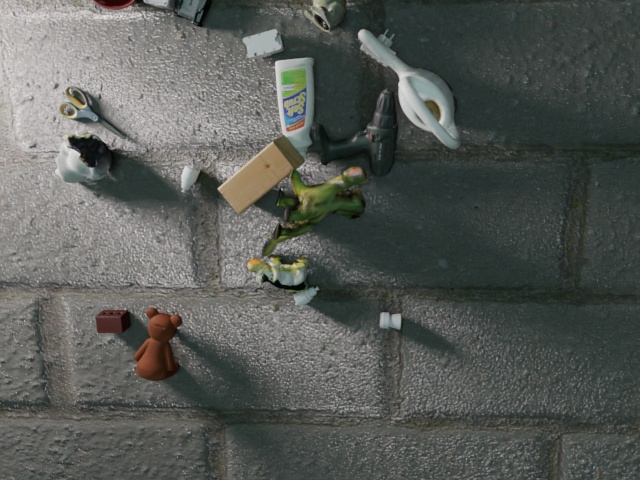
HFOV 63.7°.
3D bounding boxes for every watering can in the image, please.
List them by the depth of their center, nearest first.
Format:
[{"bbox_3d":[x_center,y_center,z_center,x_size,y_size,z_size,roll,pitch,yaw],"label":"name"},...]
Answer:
[{"bbox_3d":[0.228,-0.366,1.226,0.102,0.228,0.346,-36,97,28],"label":"watering can"}]

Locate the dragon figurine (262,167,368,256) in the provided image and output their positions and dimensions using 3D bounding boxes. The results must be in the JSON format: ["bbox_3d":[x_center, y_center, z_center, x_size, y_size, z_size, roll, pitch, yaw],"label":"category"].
[{"bbox_3d":[0.004,-0.067,1.326,0.243,0.402,0.125,2,59,-21],"label":"dragon figurine"}]

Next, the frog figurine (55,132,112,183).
[{"bbox_3d":[-0.639,-0.210,1.389,0.137,0.125,0.156,35,139,-12],"label":"frog figurine"}]
